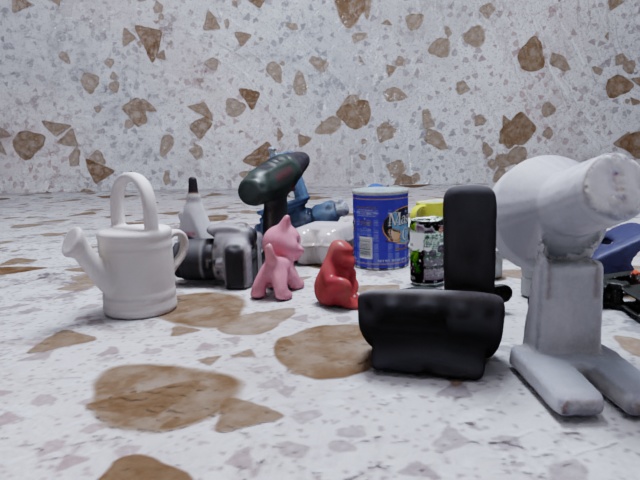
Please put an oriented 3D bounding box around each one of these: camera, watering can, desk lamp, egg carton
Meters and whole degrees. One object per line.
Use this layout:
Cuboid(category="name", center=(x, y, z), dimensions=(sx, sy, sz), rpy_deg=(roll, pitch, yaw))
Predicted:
Cuboid(category="camera", center=(-0.171, 0.019, 0.963), dimensions=(0.136, 0.101, 0.143), rpy_deg=(-1, 10, 3))
Cuboid(category="watering can", center=(-0.259, 0.005, 0.787), dimensions=(0.100, 0.194, 0.173), rpy_deg=(2, 11, 20))
Cuboid(category="desk lamp", center=(0.239, 0.024, 0.540), dimensions=(0.118, 0.213, 0.203), rpy_deg=(-2, 10, -1))
Cuboid(category="egg carton", center=(0.010, 0.004, 1.111), dimensions=(0.107, 0.069, 0.151), rpy_deg=(2, 11, 20))

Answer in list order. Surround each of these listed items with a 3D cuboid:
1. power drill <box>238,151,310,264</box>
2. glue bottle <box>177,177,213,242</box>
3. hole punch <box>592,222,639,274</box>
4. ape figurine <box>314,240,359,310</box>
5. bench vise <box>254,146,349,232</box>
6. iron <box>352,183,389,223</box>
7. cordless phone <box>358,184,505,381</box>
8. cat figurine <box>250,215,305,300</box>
Cuboid(category="power drill", center=(-0.076, -0.062, 1.100), dimensions=(0.075, 0.208, 0.230), rpy_deg=(3, 11, 23))
Cuboid(category="glue bottle", center=(-0.220, -0.025, 1.009), dimensions=(0.077, 0.173, 0.037), rpy_deg=(4, 12, 30))
Cuboid(category="hole punch", center=(0.448, 0.021, 0.884), dimensions=(0.101, 0.091, 0.109), rpy_deg=(-1, 10, 6))
Cuboid(category="ape figurine", center=(0.028, 0.045, 0.806), dimensions=(0.075, 0.092, 0.078), rpy_deg=(5, 12, 32))
Cuboid(category="bench vise", center=(-0.043, -0.094, 1.244), dimensions=(0.207, 0.220, 0.121), rpy_deg=(-2, 10, -1))
Cuboid(category="iron", center=(0.119, -0.062, 1.264), dimensions=(0.119, 0.141, 0.258), rpy_deg=(-3, 10, -9))
Cuboid(category="cordless phone", center=(0.111, 0.036, 0.577), dimensions=(0.147, 0.185, 0.094), rpy_deg=(0, 10, 10))
Cuboid(category="cat figurine", center=(-0.063, 0.021, 0.885), dimensions=(0.067, 0.118, 0.128), rpy_deg=(1, 10, 12))
